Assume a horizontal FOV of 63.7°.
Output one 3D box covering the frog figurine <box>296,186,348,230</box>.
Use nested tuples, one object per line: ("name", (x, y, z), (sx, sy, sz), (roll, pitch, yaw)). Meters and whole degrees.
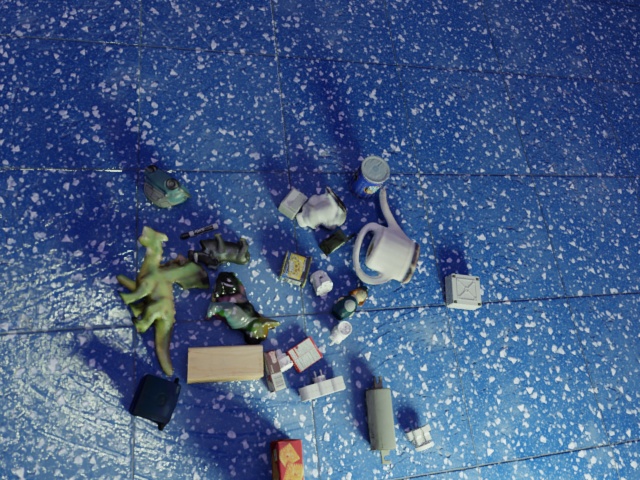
("frog figurine", (0.005, -0.087, 1.734), (0.158, 0.123, 0.137), (-38, 91, 11))

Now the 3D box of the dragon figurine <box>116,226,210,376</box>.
("dragon figurine", (-0.432, 0.154, 1.482), (0.245, 0.121, 0.409), (-29, 95, -19))

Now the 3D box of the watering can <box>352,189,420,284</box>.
("watering can", (0.240, 0.003, 1.741), (0.224, 0.102, 0.354), (26, 65, -5))
